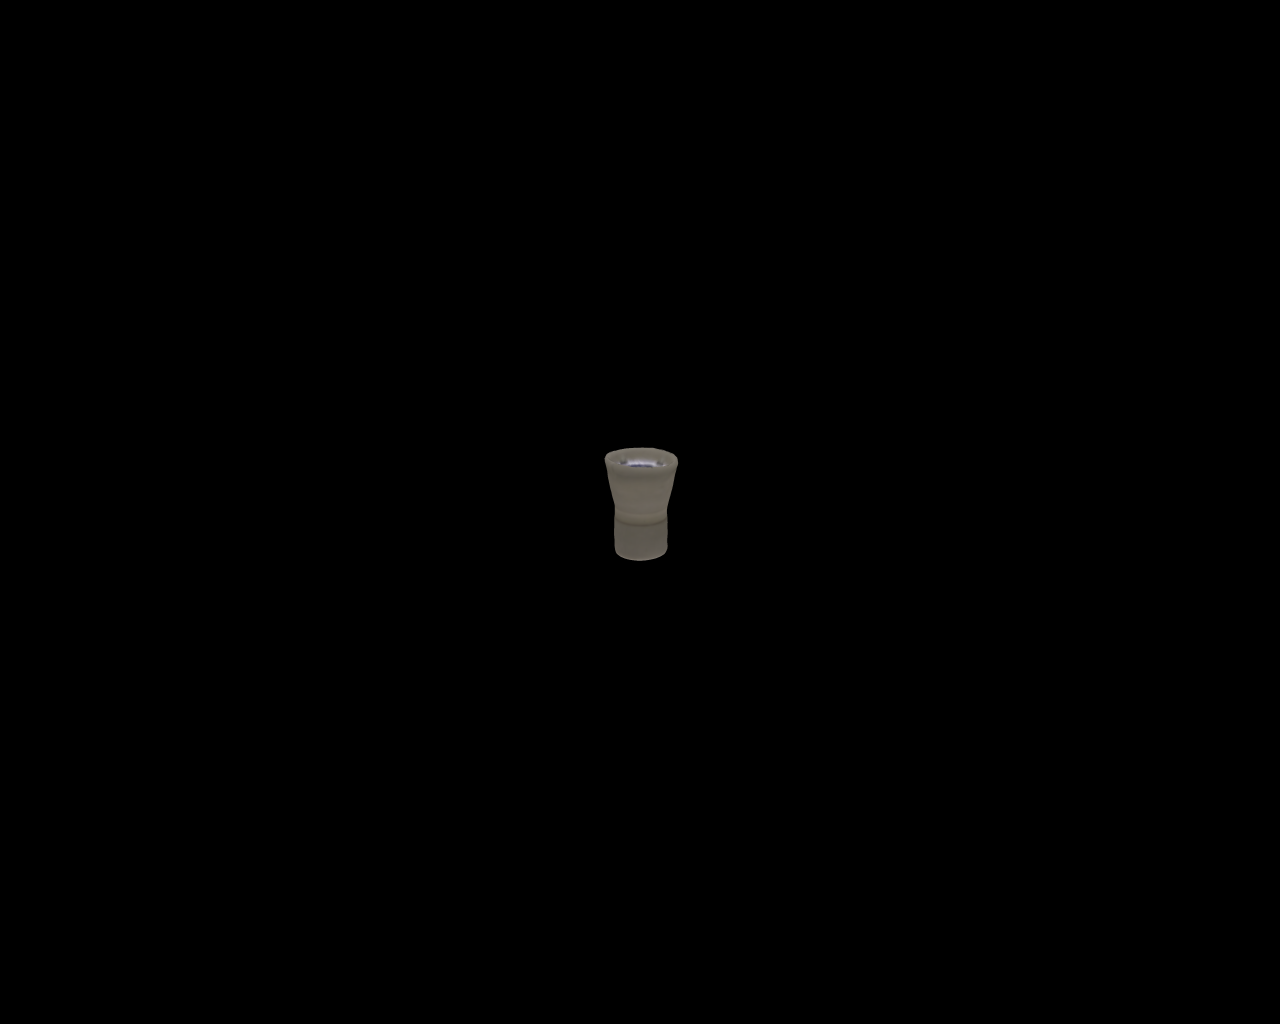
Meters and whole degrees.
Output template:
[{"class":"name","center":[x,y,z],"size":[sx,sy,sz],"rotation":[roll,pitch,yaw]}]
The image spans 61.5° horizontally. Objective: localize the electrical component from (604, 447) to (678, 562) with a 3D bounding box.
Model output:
[{"class":"electrical component","center":[0.001,-0.003,0.650],"size":[0.044,0.065,0.044],"rotation":[0,19,0]}]
